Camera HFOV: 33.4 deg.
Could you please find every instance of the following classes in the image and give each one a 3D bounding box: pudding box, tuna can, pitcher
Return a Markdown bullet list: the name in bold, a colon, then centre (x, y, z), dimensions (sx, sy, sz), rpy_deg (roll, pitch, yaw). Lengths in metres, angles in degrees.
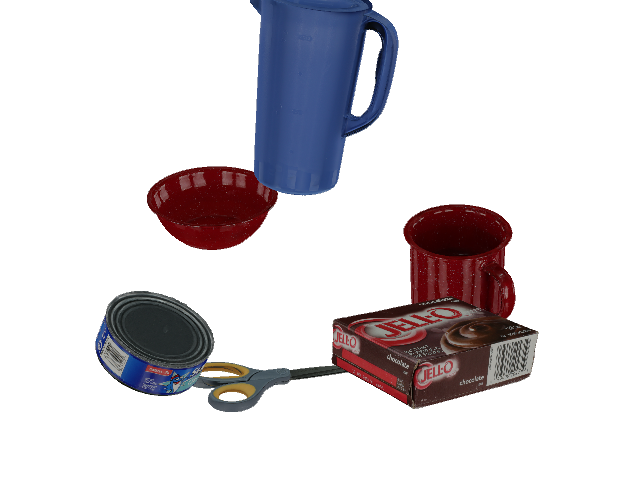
- **pudding box**: centre (0.077, 0.074, 0.733), dimensions (0.113, 0.039, 0.090), rpy_deg (-6, 18, -35)
- **tuna can**: centre (-0.127, 0.078, 0.813), dimensions (0.086, 0.034, 0.086), rpy_deg (20, 29, -12)
- **pitcher**: centre (-0.008, -0.181, 1.299), dimensions (0.144, 0.243, 0.149), rpy_deg (-6, 28, -26)

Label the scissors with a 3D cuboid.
- **scissors**: centre (-0.048, 0.162, 1.190), dimensions (0.201, 0.016, 0.096), rpy_deg (4, 24, -14)

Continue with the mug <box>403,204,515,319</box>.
- **mug**: centre (0.127, 0.030, 0.931), dimensions (0.093, 0.081, 0.117), rpy_deg (-23, 36, -28)

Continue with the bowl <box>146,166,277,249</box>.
- **bowl**: centre (-0.134, -0.034, 1.329), dimensions (0.162, 0.055, 0.162), rpy_deg (1, 30, -1)
